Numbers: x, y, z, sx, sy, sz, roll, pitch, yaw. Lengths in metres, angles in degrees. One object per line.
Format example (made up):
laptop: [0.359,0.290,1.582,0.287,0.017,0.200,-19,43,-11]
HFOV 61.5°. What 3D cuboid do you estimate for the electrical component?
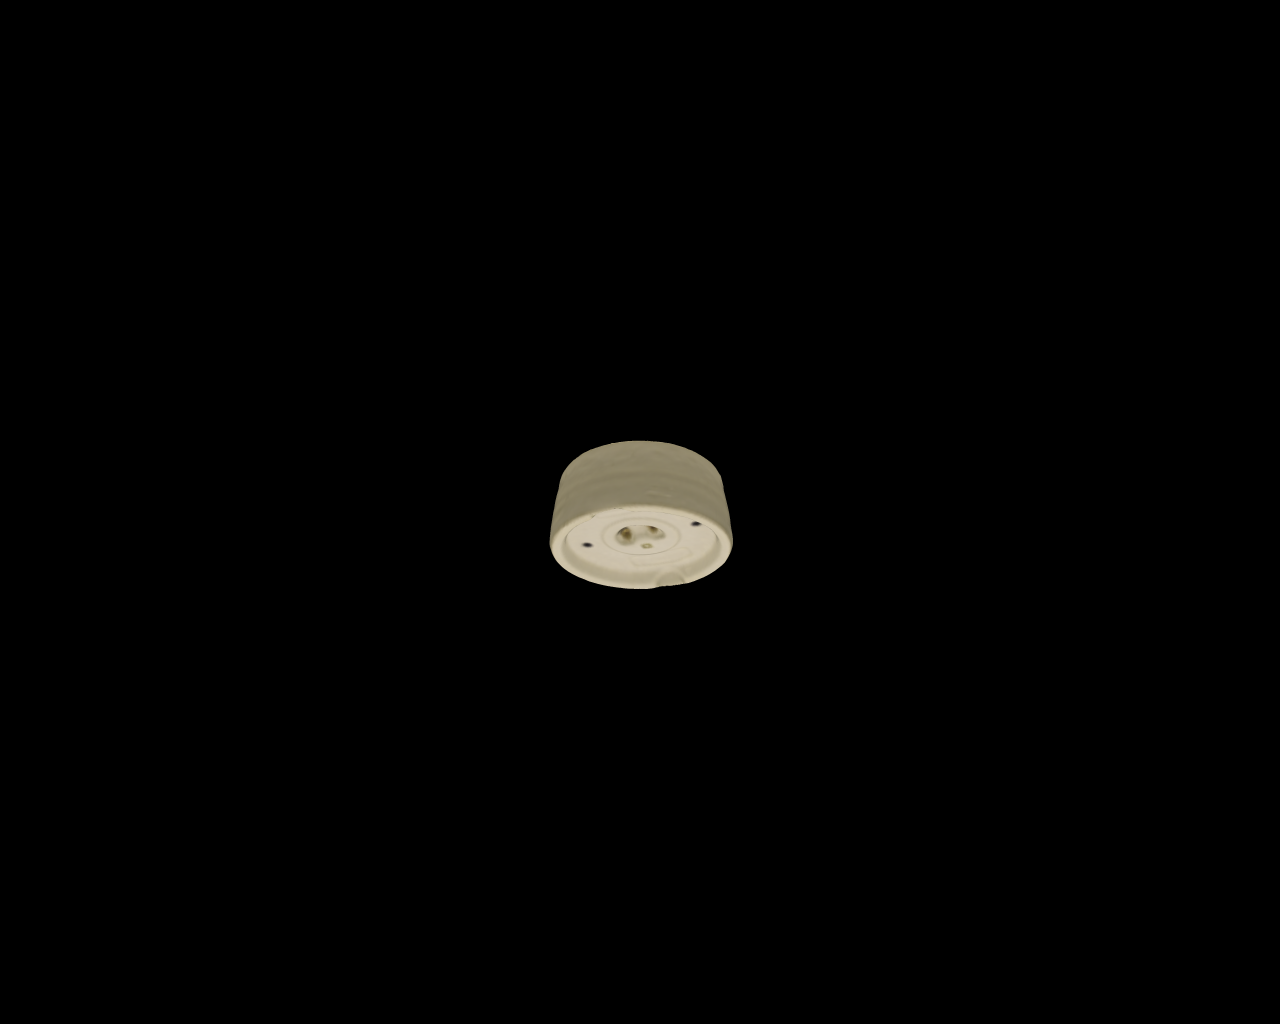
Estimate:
electrical component: [0.001,-0.003,0.650,0.108,0.060,0.108,0,-30,0]
